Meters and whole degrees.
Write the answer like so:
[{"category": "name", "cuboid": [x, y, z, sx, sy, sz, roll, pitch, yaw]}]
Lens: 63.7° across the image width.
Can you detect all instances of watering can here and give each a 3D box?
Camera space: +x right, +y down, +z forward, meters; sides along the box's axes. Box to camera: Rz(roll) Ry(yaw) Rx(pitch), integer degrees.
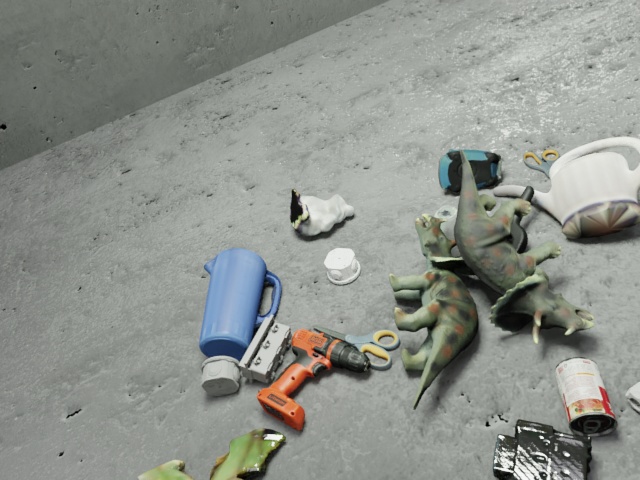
[{"category": "watering can", "cuboid": [0.556, -0.099, 1.139, 0.344, 0.103, 0.230, -24, 46, 38]}]

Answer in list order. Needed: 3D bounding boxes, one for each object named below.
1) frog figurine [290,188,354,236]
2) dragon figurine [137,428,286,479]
[{"category": "frog figurine", "cuboid": [0.004, -0.069, 1.376, 0.159, 0.121, 0.139, 4, 18, -28]}, {"category": "dragon figurine", "cuboid": [-0.119, 0.408, 0.843, 0.409, 0.120, 0.248, -10, 32, 11]}]
